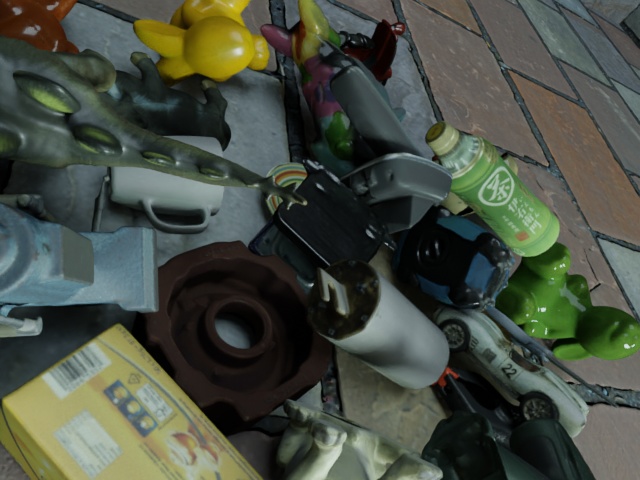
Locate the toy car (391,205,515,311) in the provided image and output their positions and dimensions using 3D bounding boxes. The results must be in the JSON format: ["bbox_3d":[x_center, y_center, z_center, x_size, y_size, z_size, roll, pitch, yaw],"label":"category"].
[{"bbox_3d":[0.175,0.027,0.659,0.103,0.109,0.162,19,6,-39],"label":"toy car"}]

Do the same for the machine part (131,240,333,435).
[{"bbox_3d":[-0.079,0.084,0.490,0.179,0.056,0.179,19,46,-21],"label":"machine part"}]

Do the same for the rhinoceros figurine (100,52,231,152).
[{"bbox_3d":[-0.193,-0.138,0.589,0.190,0.073,0.112,8,62,-34],"label":"rhinoceros figurine"}]

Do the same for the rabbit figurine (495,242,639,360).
[{"bbox_3d":[0.330,0.107,0.711,0.121,0.159,0.170,-47,53,-10],"label":"rabbit figurine"}]

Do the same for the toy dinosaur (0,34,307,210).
[{"bbox_3d":[-0.239,-0.108,0.416,0.471,0.105,0.199,14,14,-8],"label":"toy dinosaur"}]

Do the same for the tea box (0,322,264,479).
[{"bbox_3d":[-0.131,0.156,0.379,0.169,0.068,0.098,48,42,6],"label":"tea box"}]

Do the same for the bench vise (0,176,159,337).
[{"bbox_3d":[-0.237,0.017,0.357,0.241,0.224,0.128,-2,94,-10],"label":"bench vise"}]

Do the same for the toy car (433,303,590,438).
[{"bbox_3d":[0.213,0.141,0.618,0.202,0.056,0.073,43,18,26],"label":"toy car"}]

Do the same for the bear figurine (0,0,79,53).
[{"bbox_3d":[-0.314,-0.248,0.548,0.120,0.131,0.196,-16,48,3],"label":"bear figurine"}]

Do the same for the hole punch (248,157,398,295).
[{"bbox_3d":[-0.001,-0.002,0.583,0.142,0.092,0.116,42,49,0],"label":"hole punch"}]

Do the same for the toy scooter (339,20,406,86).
[{"bbox_3d":[0.066,-0.295,0.860,0.184,0.135,0.075,-11,64,-40],"label":"toy scooter"}]

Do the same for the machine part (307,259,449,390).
[{"bbox_3d":[0.062,0.086,0.523,0.243,0.079,0.079,41,32,-45],"label":"machine part"}]

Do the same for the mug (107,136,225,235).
[{"bbox_3d":[-0.157,-0.054,0.541,0.107,0.081,0.109,1,66,-25],"label":"mug"}]

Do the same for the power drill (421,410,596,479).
[{"bbox_3d":[0.189,0.239,0.441,0.207,0.086,0.232,26,32,-21],"label":"power drill"}]

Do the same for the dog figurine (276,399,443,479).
[{"bbox_3d":[-0.006,0.232,0.405,0.121,0.172,0.190,22,79,4],"label":"dog figurine"}]

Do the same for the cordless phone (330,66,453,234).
[{"bbox_3d":[0.049,-0.097,0.622,0.089,0.147,0.184,-41,102,-30],"label":"cordless phone"}]

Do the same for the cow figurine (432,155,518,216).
[{"bbox_3d":[0.191,-0.066,0.748,0.195,0.085,0.127,-26,90,-10],"label":"cow figurine"}]

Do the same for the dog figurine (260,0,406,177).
[{"bbox_3d":[0.008,-0.210,0.722,0.219,0.108,0.191,50,36,-18],"label":"dog figurine"}]

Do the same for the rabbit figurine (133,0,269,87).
[{"bbox_3d":[-0.137,-0.245,0.651,0.162,0.121,0.173,-15,34,-13],"label":"rabbit figurine"}]
